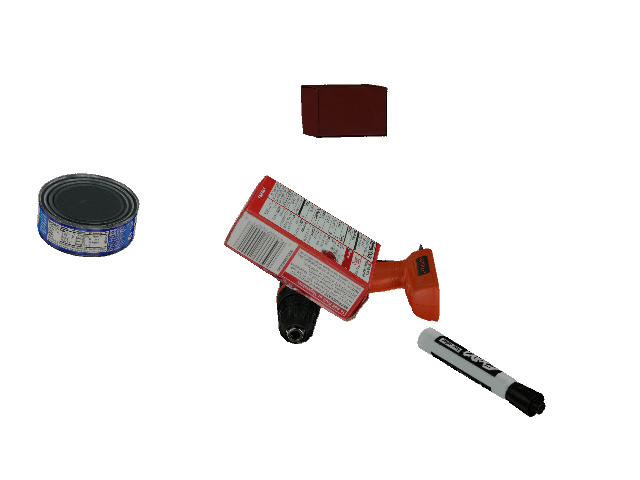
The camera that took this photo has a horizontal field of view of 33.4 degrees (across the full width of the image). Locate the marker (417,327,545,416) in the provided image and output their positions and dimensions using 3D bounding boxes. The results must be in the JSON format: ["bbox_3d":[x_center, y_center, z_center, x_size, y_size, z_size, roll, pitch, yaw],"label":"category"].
[{"bbox_3d":[0.120,0.099,0.804,0.020,0.020,0.121,0,21,-41],"label":"marker"}]

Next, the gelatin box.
[{"bbox_3d":[-0.009,0.004,0.649,0.089,0.030,0.073,32,21,-5],"label":"gelatin box"}]

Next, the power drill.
[{"bbox_3d":[0.042,0.060,1.241,0.187,0.057,0.184,-1,28,2],"label":"power drill"}]

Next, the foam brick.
[{"bbox_3d":[0.024,-0.133,1.097,0.078,0.051,0.053,-3,12,-18],"label":"foam brick"}]

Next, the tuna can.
[{"bbox_3d":[-0.202,-0.022,0.928,0.086,0.034,0.086,9,32,-6],"label":"tuna can"}]
